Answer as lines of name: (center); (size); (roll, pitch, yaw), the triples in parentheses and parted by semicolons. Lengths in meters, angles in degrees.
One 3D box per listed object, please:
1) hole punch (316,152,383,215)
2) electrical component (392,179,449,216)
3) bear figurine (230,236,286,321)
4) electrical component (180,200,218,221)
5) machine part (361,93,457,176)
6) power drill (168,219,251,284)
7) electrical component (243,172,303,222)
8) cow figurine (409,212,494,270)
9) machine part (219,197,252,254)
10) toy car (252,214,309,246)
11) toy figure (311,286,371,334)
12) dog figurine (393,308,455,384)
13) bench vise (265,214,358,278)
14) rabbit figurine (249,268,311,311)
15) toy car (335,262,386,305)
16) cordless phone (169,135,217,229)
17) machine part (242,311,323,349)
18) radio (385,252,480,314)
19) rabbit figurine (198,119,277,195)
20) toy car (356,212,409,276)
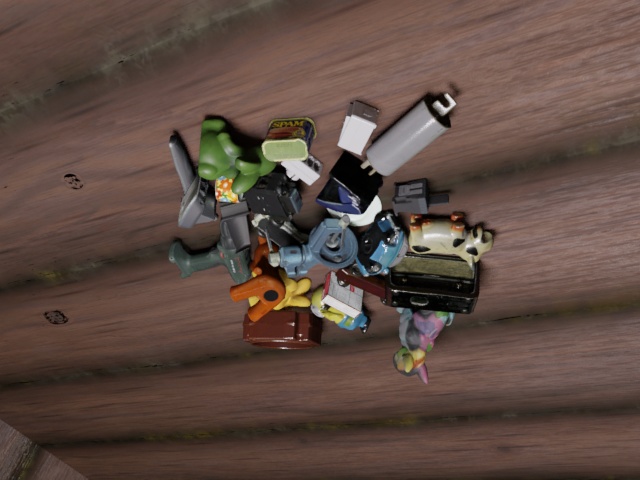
hole punch: (0.063, -0.110, 1.172); (0.116, 0.142, 0.092); (36, 130, -3)
electrical component: (0.222, -0.095, 1.186); (0.119, 0.075, 0.047); (-4, 133, 21)
bear figurine: (-0.149, 0.084, 1.344); (0.132, 0.196, 0.120); (-30, 127, 8)
electrical component: (-0.303, -0.076, 1.356); (0.063, 0.021, 0.094); (-24, 126, 31)
machine part: (0.177, -0.206, 1.088); (0.079, 0.079, 0.243); (36, 129, -21)
power drill: (-0.288, 0.027, 1.417); (0.207, 0.086, 0.231); (-11, 134, 9)
electrical component: (-0.107, -0.100, 1.233); (0.134, 0.058, 0.114); (10, 149, 27)
cow figurine: (0.306, 0.002, 1.255); (0.195, 0.085, 0.127); (1, 128, 8)
machine part: (-0.199, -0.035, 1.308); (0.084, 0.039, 0.138); (-18, 115, -23)
toy car: (-0.081, -0.008, 1.350); (0.201, 0.056, 0.073); (39, 130, -21)
toy figure: (0.057, 0.193, 1.491); (0.180, 0.089, 0.082); (25, 158, -11)
dog figurine: (0.272, 0.260, 1.416); (0.108, 0.219, 0.191); (35, 131, -25)
bench vise: (-0.001, 0.006, 1.226); (0.224, 0.129, 0.240); (6, 154, -16)
rabbit figurine: (-0.105, 0.142, 1.481); (0.162, 0.122, 0.173); (-5, 147, 5)
toy car: (0.137, 0.113, 1.420); (0.202, 0.053, 0.089); (24, 148, -13)
cordless phone: (-0.302, -0.134, 1.215); (0.089, 0.147, 0.184); (-11, 131, 4)
machine part: (-0.105, 0.260, 1.534); (0.202, 0.087, 0.200); (-4, 161, 15)
radio: (0.273, 0.105, 1.326); (0.230, 0.131, 0.073); (4, 136, 9)
rabbit figurine: (-0.173, -0.179, 1.158); (0.170, 0.159, 0.121); (2, 126, -11)
toy car: (0.158, 0.012, 1.296); (0.103, 0.109, 0.161); (11, 128, -31)
